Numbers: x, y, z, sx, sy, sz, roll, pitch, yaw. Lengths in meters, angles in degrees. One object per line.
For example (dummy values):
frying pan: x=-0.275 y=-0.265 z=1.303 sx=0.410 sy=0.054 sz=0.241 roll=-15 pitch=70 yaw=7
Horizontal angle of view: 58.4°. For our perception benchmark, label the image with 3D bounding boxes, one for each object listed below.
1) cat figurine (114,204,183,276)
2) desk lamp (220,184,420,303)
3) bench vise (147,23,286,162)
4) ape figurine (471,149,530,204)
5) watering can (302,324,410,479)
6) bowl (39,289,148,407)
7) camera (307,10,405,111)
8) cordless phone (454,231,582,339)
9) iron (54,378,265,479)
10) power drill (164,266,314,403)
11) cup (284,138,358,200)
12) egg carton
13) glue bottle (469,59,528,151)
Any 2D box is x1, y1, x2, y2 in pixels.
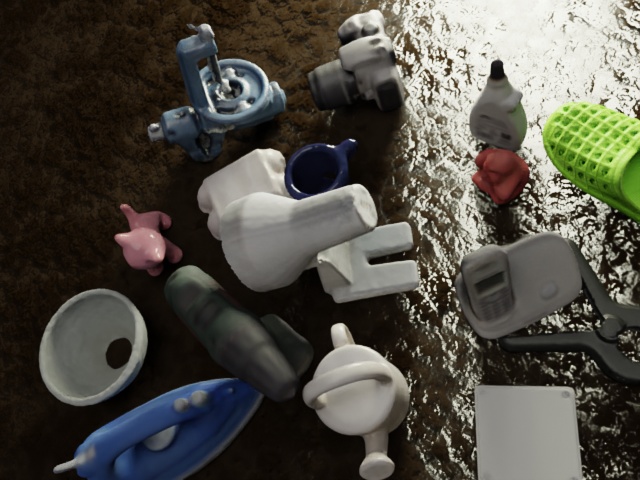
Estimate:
cat figurine: x=-0.264 y=0.000 z=0.856 sx=0.067 sy=0.118 sz=0.127 roll=-31 pitch=65 yaw=4
desk lamp: x=0.007 y=0.003 z=0.721 sx=0.203 sy=0.214 sz=0.118 roll=-12 pitch=68 yaw=12
bench vise: x=-0.168 y=-0.206 z=0.846 sx=0.207 sy=0.220 sz=0.121 roll=-42 pitch=65 yaw=-1
ape figurine: x=0.237 y=-0.091 z=0.753 sx=0.076 sy=0.092 sz=0.078 roll=-5 pitch=69 yaw=15
watering can: x=0.045 y=0.179 z=0.656 sx=0.101 sy=0.194 sz=0.172 roll=-41 pitch=65 yaw=-1
bowl: x=-0.316 y=0.160 z=0.837 sx=0.167 sy=0.075 sz=0.167 roll=-5 pitch=69 yaw=15
camera: x=0.047 y=-0.265 z=0.869 sx=0.136 sy=0.101 sz=0.143 roll=-17 pitch=67 yaw=10
cordless phone: x=0.227 y=0.038 z=0.658 sx=0.147 sy=0.185 sz=0.094 roll=-30 pitch=65 yaw=5
iron: x=-0.201 y=0.241 z=0.737 sx=0.258 sy=0.142 sz=0.118 roll=-31 pitch=65 yaw=4
power drill: x=-0.083 y=0.124 z=0.707 sx=0.229 sy=0.209 sz=0.076 roll=35 pitch=84 yaw=25
cup: x=0.014 y=-0.087 z=0.817 sx=0.118 sy=0.095 sz=0.091 roll=-43 pitch=65 yaw=-1
egg carton: x=-0.108 y=-0.067 z=0.860 sx=0.150 sy=0.069 sz=0.107 roll=-30 pitch=65 yaw=5
glue bottle: x=0.231 y=-0.178 z=0.742 sx=0.078 sy=0.173 sz=0.037 roll=26 pitch=80 yaw=24
